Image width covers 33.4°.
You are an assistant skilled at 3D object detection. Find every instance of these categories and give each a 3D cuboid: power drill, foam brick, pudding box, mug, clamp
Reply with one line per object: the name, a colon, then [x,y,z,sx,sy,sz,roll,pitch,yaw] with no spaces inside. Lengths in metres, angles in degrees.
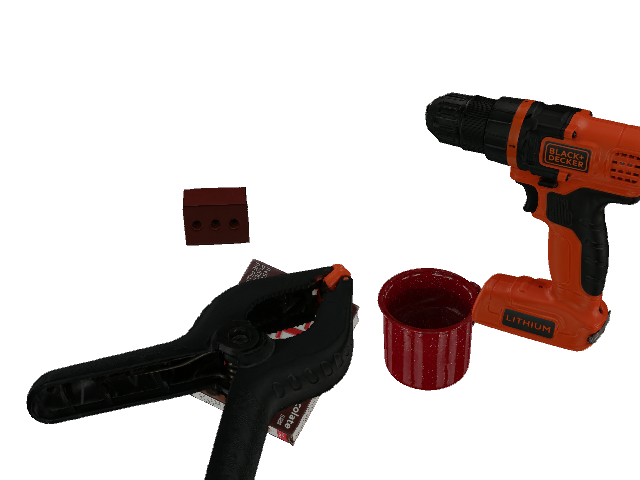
power drill: [0.162,-0.017,0.822,0.185,0.188,0.057,17,34,26]
foam brick: [-0.125,-0.029,1.276,0.078,0.053,0.051,-3,28,-3]
pudding box: [-0.034,0.082,0.792,0.090,0.113,0.039,23,-18,13]
mug: [0.110,0.080,1.007,0.117,0.081,0.093,-30,44,-31]
clamp: [-0.034,0.066,0.496,0.171,0.039,0.120,-29,51,-33]
